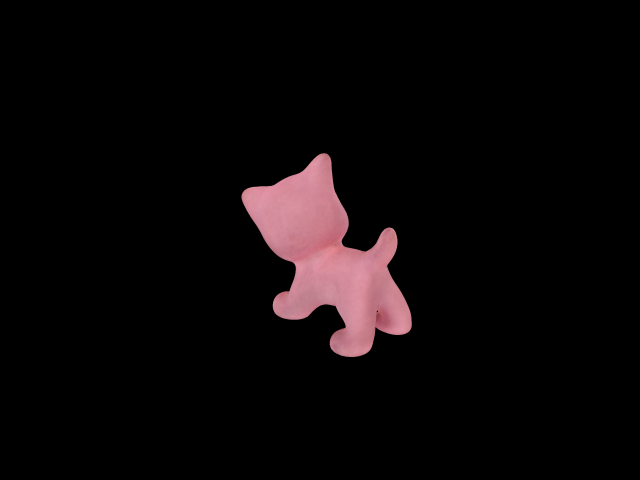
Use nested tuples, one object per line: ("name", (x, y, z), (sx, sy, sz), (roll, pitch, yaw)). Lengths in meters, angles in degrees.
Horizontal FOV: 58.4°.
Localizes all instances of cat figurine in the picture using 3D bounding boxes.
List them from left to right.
("cat figurine", (0.004, 0.001, 0.400), (0.127, 0.118, 0.067), (22, 32, 40))
